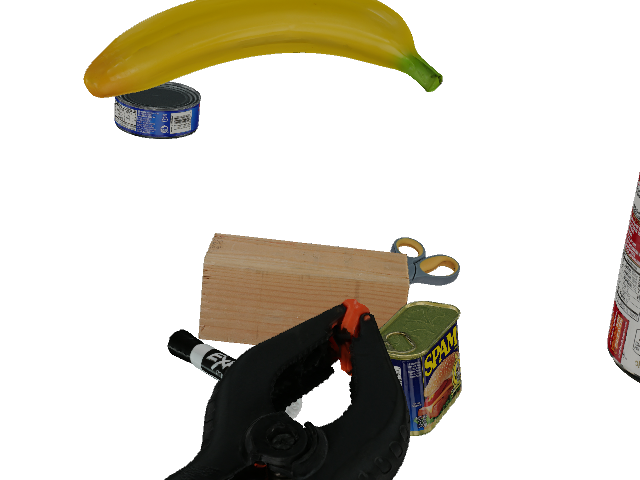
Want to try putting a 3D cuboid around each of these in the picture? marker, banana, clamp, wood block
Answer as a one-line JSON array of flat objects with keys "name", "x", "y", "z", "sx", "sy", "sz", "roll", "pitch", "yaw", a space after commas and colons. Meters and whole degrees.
[{"name": "marker", "x": -0.059, "y": 0.084, "z": 0.687, "sx": 0.020, "sy": 0.020, "sz": 0.121, "roll": 0, "pitch": 16, "yaw": -45}, {"name": "banana", "x": -0.032, "y": -0.112, "z": 0.595, "sx": 0.197, "sy": 0.069, "sz": 0.037, "roll": -4, "pitch": -44, "yaw": -10}, {"name": "clamp", "x": -0.007, "y": 0.091, "z": 0.389, "sx": 0.120, "sy": 0.039, "sz": 0.171, "roll": 26, "pitch": 50, "yaw": 18}, {"name": "wood block", "x": -0.017, "y": 0.058, "z": 1.111, "sx": 0.206, "sy": 0.091, "sz": 0.090, "roll": 7, "pitch": 19, "yaw": 0}]

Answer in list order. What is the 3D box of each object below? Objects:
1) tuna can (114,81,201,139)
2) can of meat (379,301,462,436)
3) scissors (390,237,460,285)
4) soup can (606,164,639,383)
[{"name": "tuna can", "x": -0.163, "y": -0.131, "z": 1.068, "sx": 0.086, "sy": 0.034, "sz": 0.086, "roll": 5, "pitch": 26, "yaw": -3}, {"name": "can of meat", "x": 0.088, "y": 0.115, "z": 0.959, "sx": 0.058, "sy": 0.084, "sz": 0.101, "roll": 7, "pitch": 26, "yaw": 30}, {"name": "scissors", "x": 0.086, "y": 0.035, "z": 1.266, "sx": 0.201, "sy": 0.016, "sz": 0.096, "roll": -9, "pitch": 40, "yaw": -43}, {"name": "soup can", "x": 0.178, "y": 0.015, "z": 0.510, "sx": 0.068, "sy": 0.102, "sz": 0.068, "roll": 2, "pitch": 28, "yaw": -1}]
